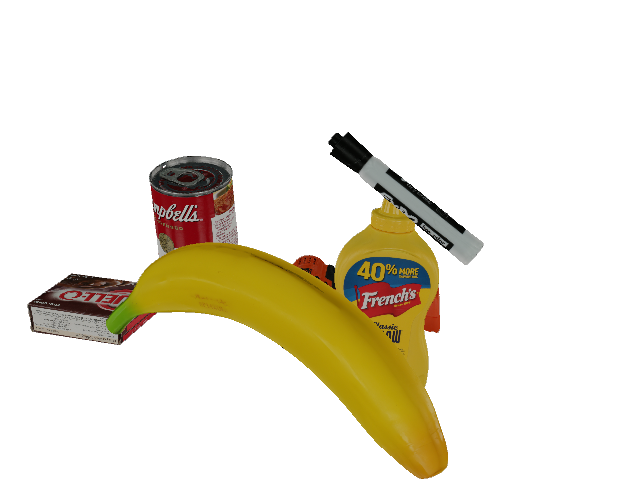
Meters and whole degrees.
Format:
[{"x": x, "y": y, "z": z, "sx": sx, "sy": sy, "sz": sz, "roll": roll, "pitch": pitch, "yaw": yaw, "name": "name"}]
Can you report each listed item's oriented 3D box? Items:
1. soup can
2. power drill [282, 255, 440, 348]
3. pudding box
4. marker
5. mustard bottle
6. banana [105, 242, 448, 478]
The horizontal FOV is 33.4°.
[{"x": -0.104, "y": -0.011, "z": 0.890, "sx": 0.068, "sy": 0.102, "sz": 0.068, "roll": -1, "pitch": 31, "yaw": 0, "name": "soup can"}, {"x": 0.044, "y": 0.071, "z": 1.237, "sx": 0.188, "sy": 0.057, "sz": 0.184, "roll": 0, "pitch": 27, "yaw": 7, "name": "power drill"}, {"x": -0.246, "y": 0.074, "z": 1.163, "sx": 0.114, "sy": 0.039, "sz": 0.090, "roll": 4, "pitch": 20, "yaw": 19, "name": "pudding box"}, {"x": 0.054, "y": -0.029, "z": 0.696, "sx": 0.121, "sy": 0.020, "sz": 0.020, "roll": 40, "pitch": 2, "yaw": 2, "name": "marker"}, {"x": 0.060, "y": 0.047, "z": 0.987, "sx": 0.096, "sy": 0.192, "sz": 0.058, "roll": 5, "pitch": 17, "yaw": -1, "name": "mustard bottle"}, {"x": -0.018, "y": 0.045, "z": 0.523, "sx": 0.198, "sy": 0.070, "sz": 0.037, "roll": 22, "pitch": 21, "yaw": 27, "name": "banana"}]
